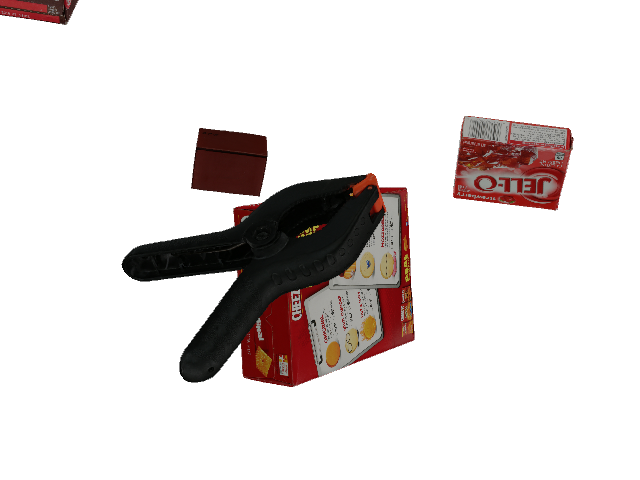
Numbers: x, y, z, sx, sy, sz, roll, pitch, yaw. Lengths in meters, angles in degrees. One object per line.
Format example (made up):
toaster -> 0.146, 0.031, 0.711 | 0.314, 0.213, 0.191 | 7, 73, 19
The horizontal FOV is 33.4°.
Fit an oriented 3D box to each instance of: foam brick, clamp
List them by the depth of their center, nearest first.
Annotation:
clamp -> -0.033, 0.017, 0.655 | 0.171, 0.120, 0.039 | -25, -40, -1
foam brick -> -0.099, -0.086, 1.170 | 0.078, 0.051, 0.053 | 7, 29, -5

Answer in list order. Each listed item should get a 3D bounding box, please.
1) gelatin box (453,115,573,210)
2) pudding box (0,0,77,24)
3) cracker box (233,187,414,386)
gelatin box -> 0.157, -0.062, 0.877 | 0.089, 0.030, 0.073 | 8, -38, 8
pudding box -> -0.241, -0.223, 0.879 | 0.090, 0.039, 0.113 | 8, 37, -4
cracker box -> 0.008, 0.037, 1.045 | 0.072, 0.164, 0.213 | 2, 8, 36
